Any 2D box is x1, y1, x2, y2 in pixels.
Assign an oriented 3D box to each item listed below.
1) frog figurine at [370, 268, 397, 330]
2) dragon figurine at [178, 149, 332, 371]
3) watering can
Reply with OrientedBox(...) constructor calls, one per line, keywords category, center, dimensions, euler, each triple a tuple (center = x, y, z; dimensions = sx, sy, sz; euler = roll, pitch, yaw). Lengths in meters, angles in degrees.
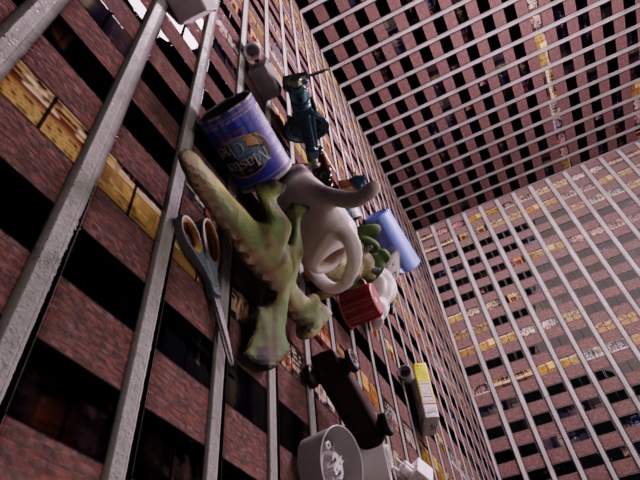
OrientedBox(category="frog figurine", center=(0.151, 0.147, 1.336), dimensions=(0.163, 0.123, 0.134), euler=(-112, -169, -57))
OrientedBox(category="dragon figurine", center=(-0.077, 0.055, 0.718), dimensions=(0.406, 0.121, 0.247), euler=(34, 43, -62))
OrientedBox(category="watering can", center=(0.003, -0.044, 0.879), dimensions=(0.227, 0.105, 0.339), euler=(51, -29, 23))
